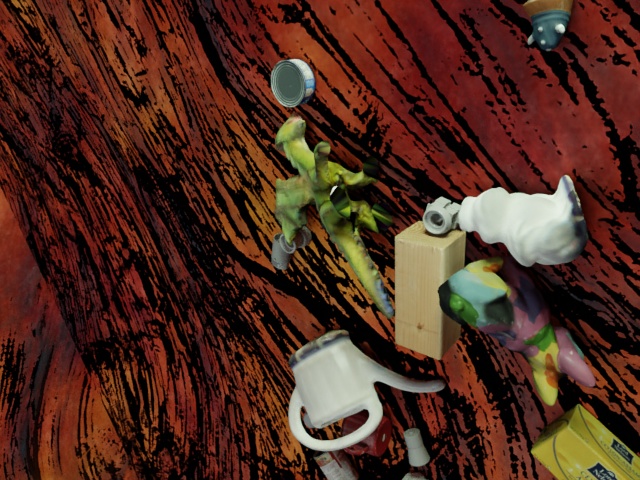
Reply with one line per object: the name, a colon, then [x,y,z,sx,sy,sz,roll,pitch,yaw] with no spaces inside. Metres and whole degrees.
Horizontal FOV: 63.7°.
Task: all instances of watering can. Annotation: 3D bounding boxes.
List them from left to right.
watering can: [0.066,0.287,1.061,0.345,0.228,0.103,-33,-24,17]

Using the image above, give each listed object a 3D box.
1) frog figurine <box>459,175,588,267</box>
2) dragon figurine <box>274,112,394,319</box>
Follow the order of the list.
frog figurine: [0.279,-0.019,0.716,0.158,0.120,0.141,-16,38,26]
dragon figurine: [0.003,-0.049,0.966,0.123,0.411,0.241,-11,-2,-37]
